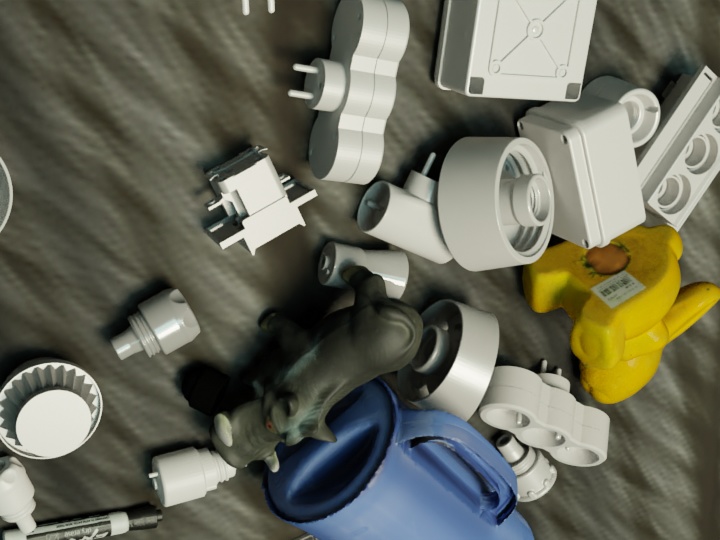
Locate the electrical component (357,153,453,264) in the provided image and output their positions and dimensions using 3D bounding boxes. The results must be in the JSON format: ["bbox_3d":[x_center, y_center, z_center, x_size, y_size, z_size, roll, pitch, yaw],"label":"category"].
[{"bbox_3d":[0.049,-0.053,0.852,0.077,0.043,0.079,22,98,-31],"label":"electrical component"}]

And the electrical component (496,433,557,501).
[{"bbox_3d":[0.147,0.178,0.987,0.048,0.048,0.062,-39,112,-8],"label":"electrical component"}]

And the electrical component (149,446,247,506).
[{"bbox_3d":[-0.128,0.159,0.847,0.078,0.040,0.040,-12,113,-21],"label":"electrical component"}]

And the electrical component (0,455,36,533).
[{"bbox_3d":[-0.256,0.168,0.792,0.035,0.035,0.061,-26,121,-15],"label":"electrical component"}]

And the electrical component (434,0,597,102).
[{"bbox_3d":[0.121,-0.188,0.829,0.109,0.056,0.108,-2,109,-26],"label":"electrical component"}]

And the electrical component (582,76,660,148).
[{"bbox_3d":[0.218,-0.131,0.902,0.055,0.047,0.055,-9,112,-23],"label":"electrical component"}]

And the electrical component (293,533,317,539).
[{"bbox_3d":[-0.086,0.310,0.912,0.186,0.060,0.105,-22,117,-17],"label":"electrical component"}]

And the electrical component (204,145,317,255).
[{"bbox_3d":[-0.079,-0.053,0.791,0.081,0.042,0.063,-31,118,-14],"label":"electrical component"}]

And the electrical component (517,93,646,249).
[{"bbox_3d":[0.182,-0.082,0.886,0.057,0.078,0.113,-27,118,-18],"label":"electrical component"}]

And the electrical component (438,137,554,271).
[{"bbox_3d":[0.115,-0.053,0.845,0.108,0.060,0.108,3,86,-54],"label":"electrical component"}]

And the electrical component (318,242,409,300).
[{"bbox_3d":[0.000,0.000,0.850,0.065,0.044,0.044,12,103,-24],"label":"electrical component"}]

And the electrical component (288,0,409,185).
[{"bbox_3d":[-0.017,-0.133,0.785,0.074,0.052,0.138,4,107,-27],"label":"electrical component"}]

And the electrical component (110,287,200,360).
[{"bbox_3d":[-0.152,0.043,0.791,0.062,0.043,0.043,-30,119,-11],"label":"electrical component"}]

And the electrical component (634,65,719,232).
[{"bbox_3d":[0.276,-0.106,0.931,0.079,0.063,0.121,32,93,-31],"label":"electrical component"}]

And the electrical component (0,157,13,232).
[{"bbox_3d":[-0.275,-0.052,0.683,0.099,0.064,0.099,-9,112,-23],"label":"electrical component"}]

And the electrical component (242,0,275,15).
[{"bbox_3d":[-0.071,-0.212,0.732,0.083,0.047,0.075,-10,113,-23],"label":"electrical component"}]

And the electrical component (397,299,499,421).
[{"bbox_3d":[0.077,0.075,0.885,0.064,0.099,0.099,25,97,-24],"label":"electrical component"}]

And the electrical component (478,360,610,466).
[{"bbox_3d":[0.169,0.117,0.970,0.138,0.052,0.073,30,56,-26],"label":"electrical component"}]
